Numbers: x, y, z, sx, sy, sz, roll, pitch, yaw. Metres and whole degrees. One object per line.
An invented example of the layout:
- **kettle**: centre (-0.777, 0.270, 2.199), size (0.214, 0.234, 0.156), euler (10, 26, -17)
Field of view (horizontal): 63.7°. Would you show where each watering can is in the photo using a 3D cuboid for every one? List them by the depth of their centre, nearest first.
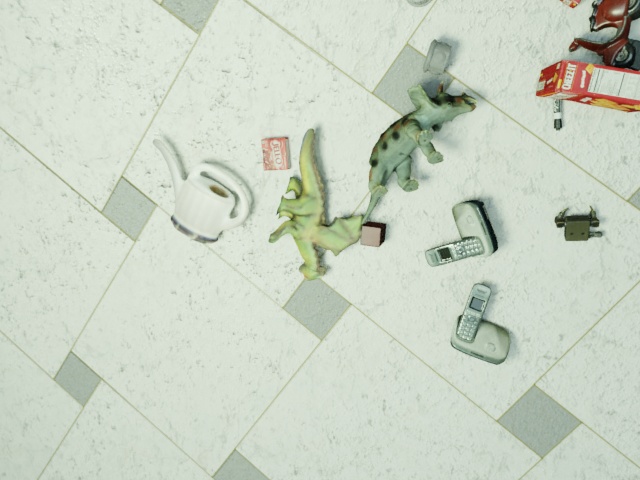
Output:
- **watering can**: centre (-0.365, -0.128, 1.482), size (0.349, 0.105, 0.221), euler (31, 108, 8)

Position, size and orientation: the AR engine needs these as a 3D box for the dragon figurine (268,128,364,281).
- **dragon figurine**: centre (0.004, -0.070, 1.388), size (0.243, 0.124, 0.404), euler (22, 109, 4)
